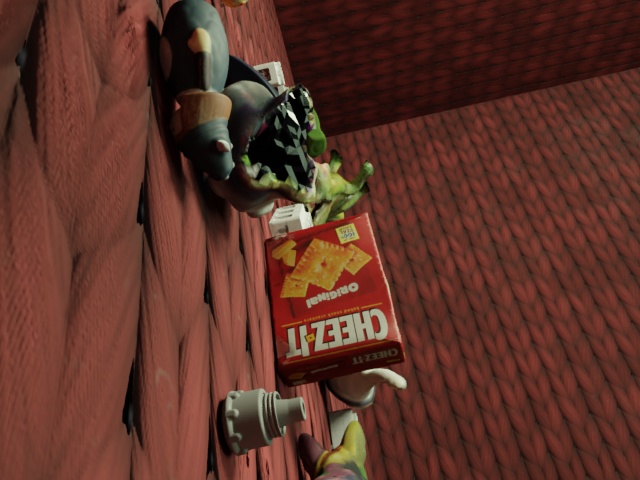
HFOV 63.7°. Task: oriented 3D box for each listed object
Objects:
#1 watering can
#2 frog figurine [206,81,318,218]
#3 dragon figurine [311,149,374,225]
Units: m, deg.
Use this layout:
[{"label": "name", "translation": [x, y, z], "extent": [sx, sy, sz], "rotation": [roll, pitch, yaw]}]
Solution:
[{"label": "watering can", "translation": [0.078, 0.262, 1.081], "extent": [0.353, 0.104, 0.220], "rotation": [-133, -146, -56]}, {"label": "frog figurine", "translation": [-0.081, -0.093, 0.544], "extent": [0.160, 0.124, 0.135], "rotation": [10, -52, 54]}, {"label": "dragon figurine", "translation": [0.004, -0.058, 1.158], "extent": [0.247, 0.123, 0.401], "rotation": [-52, 164, -26]}]
